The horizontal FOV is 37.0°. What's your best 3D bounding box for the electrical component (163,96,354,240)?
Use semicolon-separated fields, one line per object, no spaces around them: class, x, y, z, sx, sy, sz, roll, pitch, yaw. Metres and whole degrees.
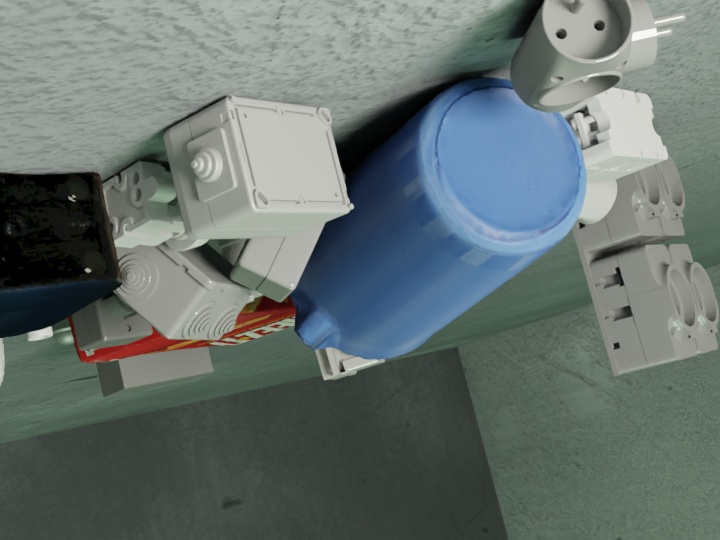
electrical component;-0.061;-0.051;0.574;0.061;0.061;0.096;-20;170;36

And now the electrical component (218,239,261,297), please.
electrical component;-0.083;-0.015;0.771;0.044;0.065;0.044;-14;173;-2

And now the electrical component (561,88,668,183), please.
electrical component;0.162;-0.090;0.738;0.056;0.050;0.089;-22;169;38

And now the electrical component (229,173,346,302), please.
electrical component;-0.063;-0.035;0.675;0.076;0.083;0.047;26;163;-8

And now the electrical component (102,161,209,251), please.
electrical component;-0.118;-0.036;0.638;0.066;0.048;0.055;-23;162;39

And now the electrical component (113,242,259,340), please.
electrical component;-0.125;0.003;0.708;0.048;0.100;0.100;-53;165;6

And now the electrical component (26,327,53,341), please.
electrical component;-0.230;0.018;0.752;0.043;0.062;0.043;-14;172;-2

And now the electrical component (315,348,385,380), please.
electrical component;-0.020;0.046;1.107;0.063;0.121;0.079;-18;171;10

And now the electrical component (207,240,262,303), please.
electrical component;-0.093;-0.007;0.811;0.044;0.065;0.044;-14;172;-2

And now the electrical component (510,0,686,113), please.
electrical component;0.120;-0.112;0.529;0.079;0.044;0.077;-13;172;-5

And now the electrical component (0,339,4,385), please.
electrical component;-0.354;0.068;0.914;0.096;0.061;0.062;-3;168;-21

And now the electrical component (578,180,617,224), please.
electrical component;0.141;-0.073;0.809;0.077;0.043;0.079;23;-172;-32

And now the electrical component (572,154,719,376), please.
electrical component;0.225;-0.018;0.861;0.060;0.186;0.105;-20;170;34

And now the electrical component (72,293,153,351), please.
electrical component;-0.186;0.021;0.838;0.077;0.065;0.047;-21;170;42
